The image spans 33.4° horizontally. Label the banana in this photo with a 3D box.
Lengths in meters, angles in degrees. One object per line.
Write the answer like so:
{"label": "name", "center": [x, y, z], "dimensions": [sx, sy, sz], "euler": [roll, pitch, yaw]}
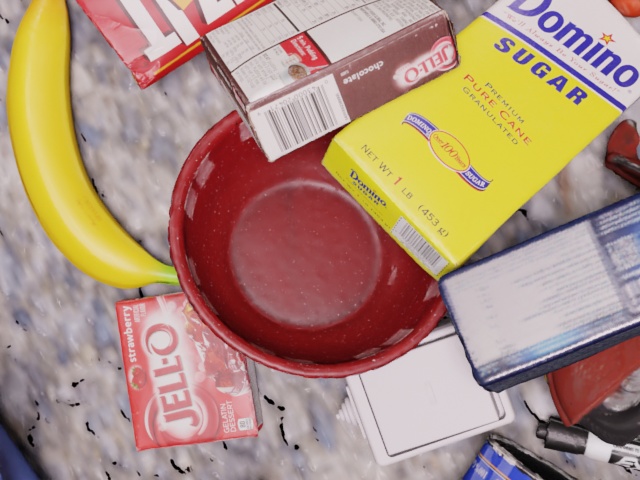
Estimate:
{"label": "banana", "center": [-0.145, -0.048, 0.630], "dimensions": [0.069, 0.037, 0.198], "euler": [-25, 89, -14]}

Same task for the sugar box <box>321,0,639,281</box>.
{"label": "sugar box", "center": [0.096, -0.068, 0.574], "dimensions": [0.176, 0.048, 0.093], "euler": [-42, 84, -16]}

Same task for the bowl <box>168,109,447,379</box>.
{"label": "bowl", "center": [-0.004, 0.001, 0.592], "dimensions": [0.162, 0.055, 0.162], "euler": [3, 73, -9]}

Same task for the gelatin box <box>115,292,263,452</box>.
{"label": "gelatin box", "center": [-0.076, 0.075, 0.623], "dimensions": [0.073, 0.030, 0.089], "euler": [-8, 88, 4]}

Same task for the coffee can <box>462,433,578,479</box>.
{"label": "coffee can", "center": [0.098, 0.190, 0.571], "dimensions": [0.103, 0.103, 0.140], "euler": [32, 92, 4]}

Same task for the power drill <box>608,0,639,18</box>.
{"label": "power drill", "center": [0.250, -0.145, 0.529], "dimensions": [0.184, 0.187, 0.057], "euler": [-29, 121, 9]}

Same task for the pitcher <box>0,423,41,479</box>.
{"label": "pitcher", "center": [-0.216, 0.142, 0.581], "dimensions": [0.145, 0.149, 0.243], "euler": [-39, 90, 2]}

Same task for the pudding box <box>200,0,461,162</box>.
{"label": "pudding box", "center": [0.003, -0.099, 0.557], "dimensions": [0.113, 0.090, 0.039], "euler": [-26, 129, -5]}

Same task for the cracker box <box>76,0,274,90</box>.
{"label": "cracker box", "center": [-0.091, -0.213, 0.562], "dimensions": [0.164, 0.072, 0.213], "euler": [-33, 116, 4]}

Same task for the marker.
{"label": "marker", "center": [0.182, 0.122, 0.600], "dimensions": [0.121, 0.020, 0.020], "euler": [12, 90, 13]}
